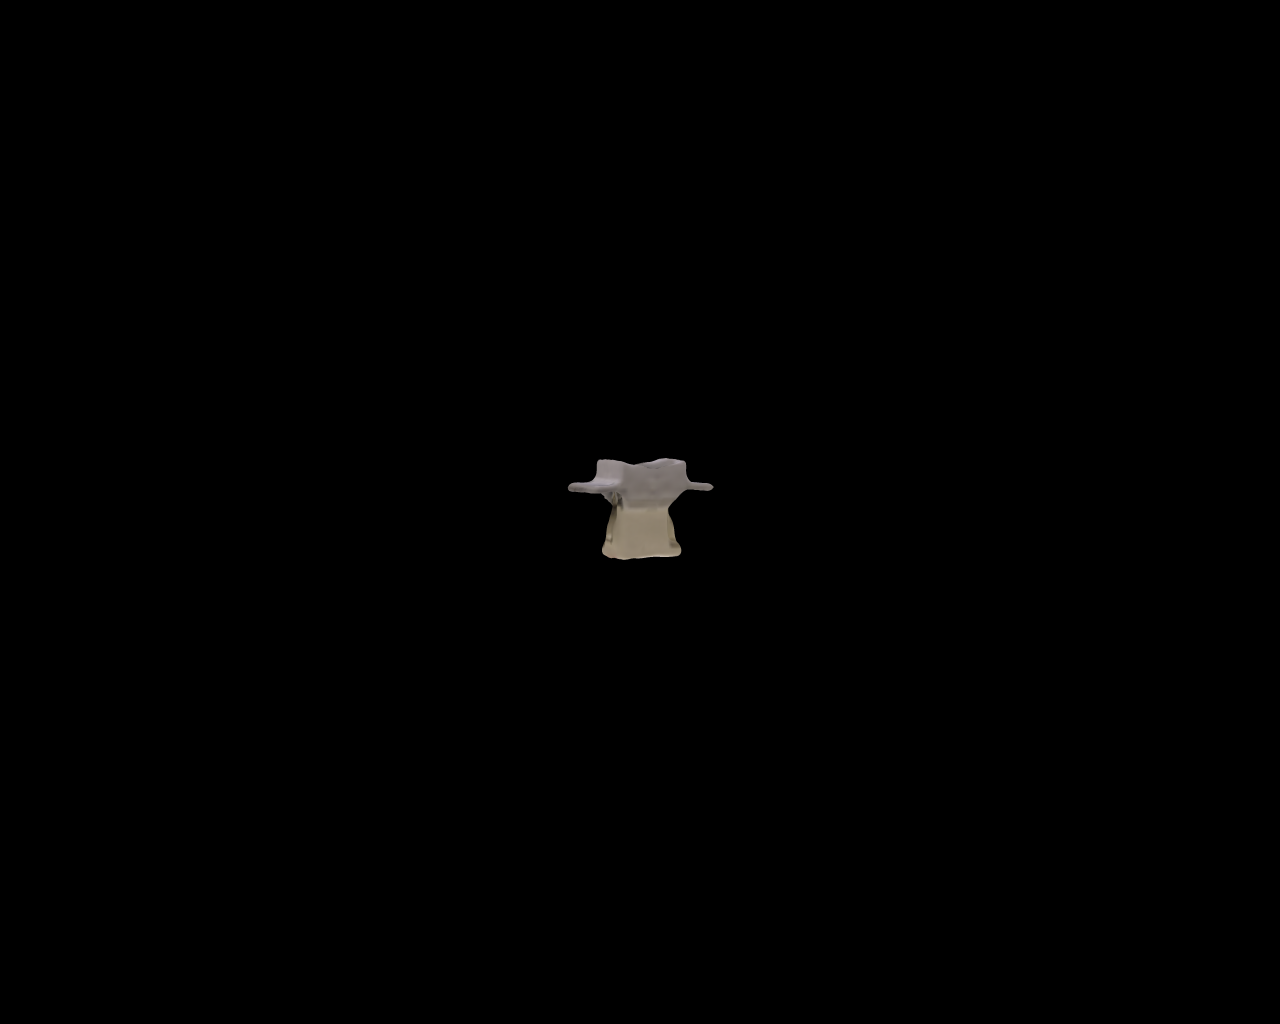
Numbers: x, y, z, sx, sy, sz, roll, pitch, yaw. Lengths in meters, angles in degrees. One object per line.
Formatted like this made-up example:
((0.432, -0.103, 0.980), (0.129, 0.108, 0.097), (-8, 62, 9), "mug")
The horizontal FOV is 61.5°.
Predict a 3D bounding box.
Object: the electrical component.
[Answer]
((0.001, -0.003, 0.650), (0.081, 0.063, 0.042), (-2, 4, -23), "electrical component")
